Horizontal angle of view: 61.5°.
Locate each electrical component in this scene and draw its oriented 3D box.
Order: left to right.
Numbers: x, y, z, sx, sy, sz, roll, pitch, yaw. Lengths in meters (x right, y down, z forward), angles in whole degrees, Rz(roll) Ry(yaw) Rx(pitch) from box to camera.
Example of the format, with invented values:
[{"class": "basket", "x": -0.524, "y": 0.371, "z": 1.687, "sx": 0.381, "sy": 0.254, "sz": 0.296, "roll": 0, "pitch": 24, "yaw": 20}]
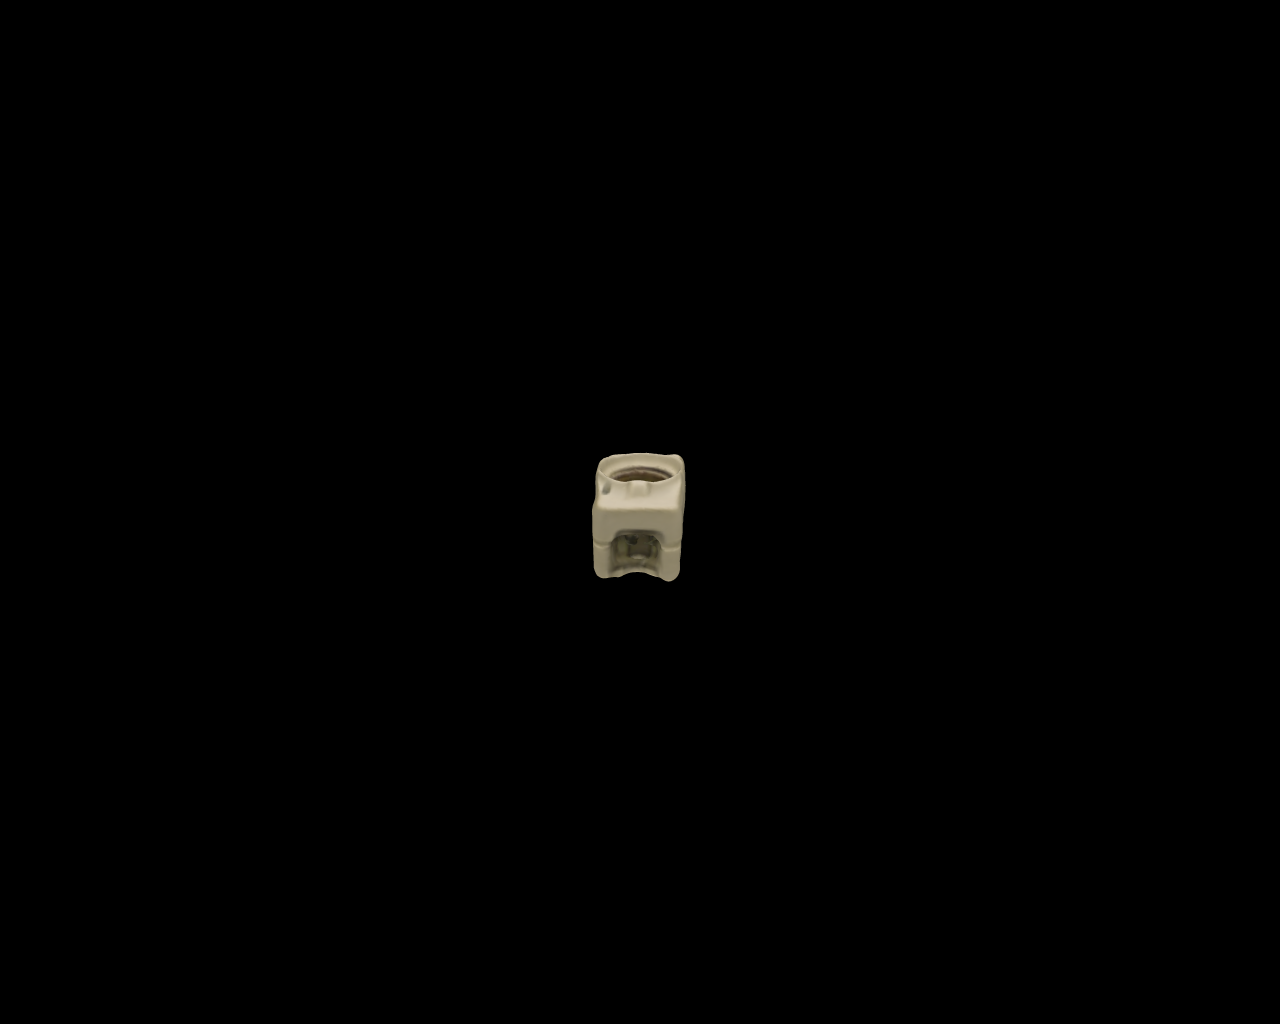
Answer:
[{"class": "electrical component", "x": 0.001, "y": -0.003, "z": 0.650, "sx": 0.050, "sy": 0.055, "sz": 0.090, "roll": 1, "pitch": 24, "yaw": 3}]
